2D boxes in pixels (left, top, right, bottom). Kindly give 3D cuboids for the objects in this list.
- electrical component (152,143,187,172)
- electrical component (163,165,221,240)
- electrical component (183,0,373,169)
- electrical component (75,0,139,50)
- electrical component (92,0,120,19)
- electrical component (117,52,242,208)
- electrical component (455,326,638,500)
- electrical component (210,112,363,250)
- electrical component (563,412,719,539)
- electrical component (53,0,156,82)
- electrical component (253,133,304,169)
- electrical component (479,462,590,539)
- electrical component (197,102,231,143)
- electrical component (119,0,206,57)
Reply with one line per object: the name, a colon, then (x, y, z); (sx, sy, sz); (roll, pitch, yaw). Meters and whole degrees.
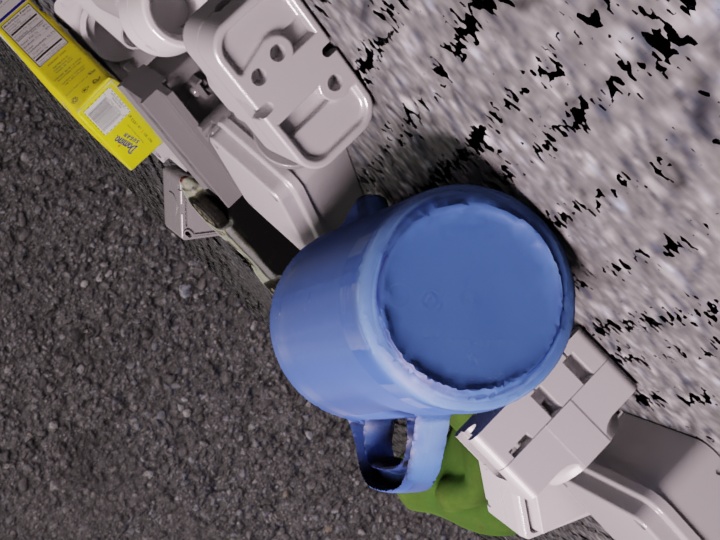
electrical component: (-0.205, -0.164, 1.004); (0.150, 0.061, 0.089); (38, 169, 37)
electrical component: (-0.138, -0.071, 1.038); (0.061, 0.096, 0.061); (32, 125, 56)
electrical component: (-0.045, -0.105, 0.570); (0.095, 0.053, 0.059); (50, 170, -32)
electrical component: (-0.183, -0.202, 0.788); (0.081, 0.043, 0.043); (42, 171, 19)
electrical component: (-0.145, -0.182, 0.705); (0.081, 0.043, 0.043); (34, 166, 50)
electrical component: (-0.123, -0.116, 0.842); (0.079, 0.063, 0.121); (36, 167, 46)
electrical component: (0.109, 0.084, 0.616); (0.055, 0.089, 0.050); (46, 171, -1)
electrical component: (-0.049, -0.068, 0.744); (0.078, 0.057, 0.113); (42, 171, 21)
electrical component: (0.179, 0.137, 0.643); (0.078, 0.057, 0.113); (47, 171, -13)
electrical component: (-0.204, -0.196, 0.884); (0.089, 0.050, 0.056); (48, 172, -16)
electrical component: (-0.041, -0.091, 0.647); (0.066, 0.048, 0.055); (43, 164, 11)
electrical component: (0.136, 0.132, 0.724); (0.061, 0.096, 0.061); (-157, 53, -67)
electrical component: (-0.091, -0.108, 0.787); (0.040, 0.046, 0.040); (44, 171, 9)
electrical component: (-0.111, -0.156, 0.641); (0.055, 0.055, 0.047); (49, 166, -23)
